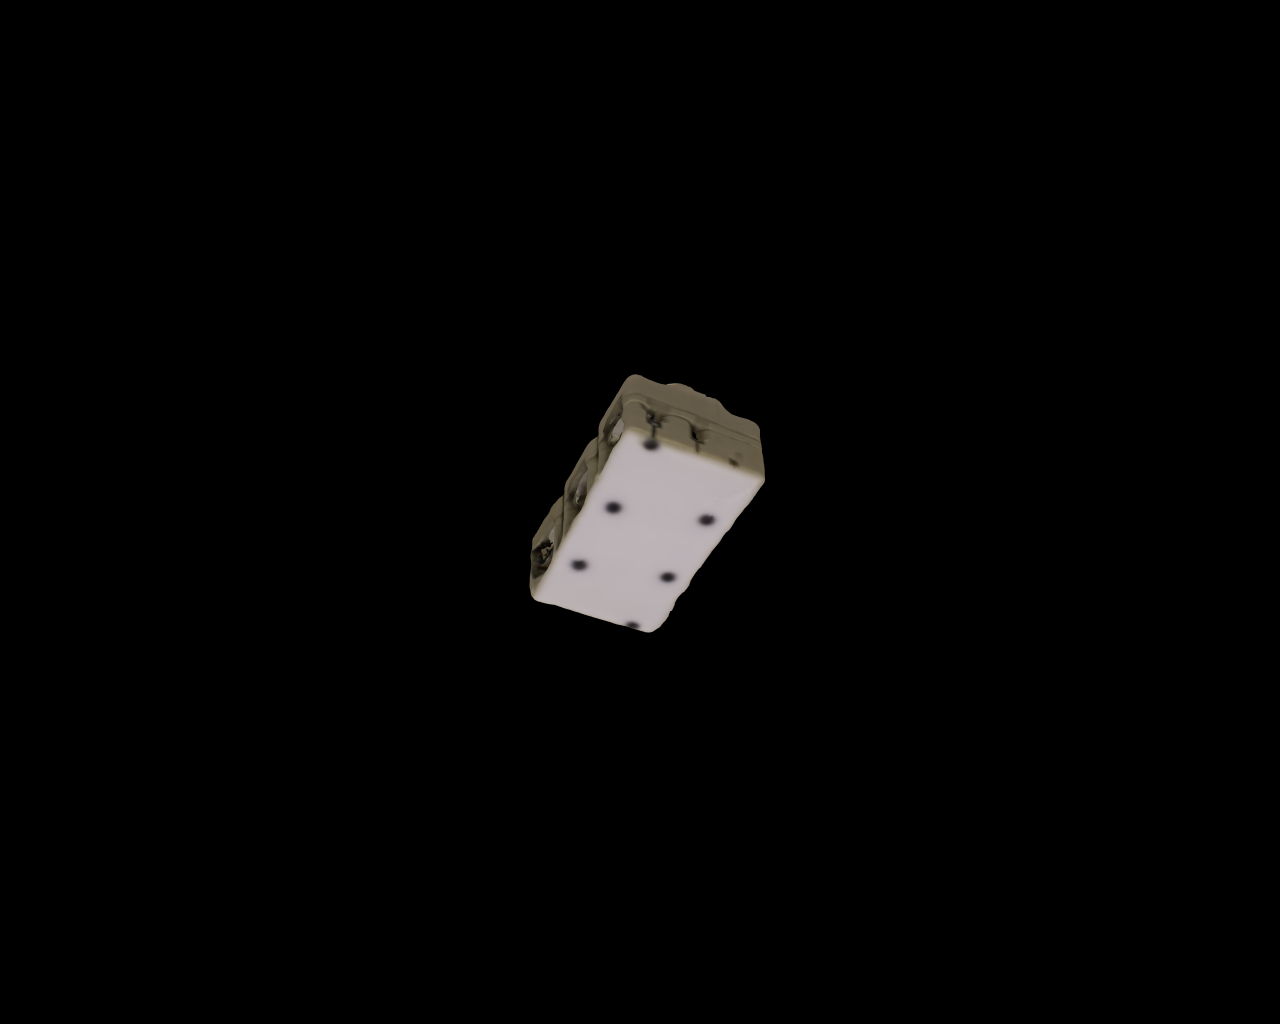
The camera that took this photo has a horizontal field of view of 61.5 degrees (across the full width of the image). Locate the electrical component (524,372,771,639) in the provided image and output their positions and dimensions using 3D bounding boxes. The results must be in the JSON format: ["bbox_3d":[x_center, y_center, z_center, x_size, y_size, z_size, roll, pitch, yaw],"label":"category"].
[{"bbox_3d":[0.001,-0.003,0.650,0.089,0.062,0.150,20,-50,-17],"label":"electrical component"}]
